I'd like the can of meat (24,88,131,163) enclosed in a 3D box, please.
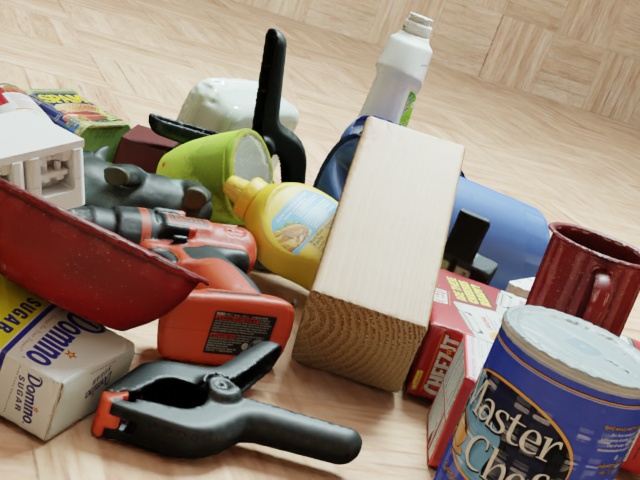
[{"bbox_3d":[-0.257,-0.114,1.109,0.084,0.057,0.102,29,18,20],"label":"can of meat"}]

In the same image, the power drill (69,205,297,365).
[{"bbox_3d":[-0.113,0.027,0.832,0.184,0.057,0.188,7,22,-28],"label":"power drill"}]

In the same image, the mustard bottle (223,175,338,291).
[{"bbox_3d":[-0.006,0.001,0.955,0.192,0.058,0.096,35,50,9],"label":"mustard bottle"}]

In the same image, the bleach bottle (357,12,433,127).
[{"bbox_3d":[0.070,-0.132,1.199,0.068,0.251,0.102,23,17,8],"label":"bleach bottle"}]

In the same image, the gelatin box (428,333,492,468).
[{"bbox_3d":[0.104,0.118,0.770,0.030,0.073,0.089,21,17,0],"label":"gelatin box"}]

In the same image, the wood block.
[{"bbox_3d":[0.050,0.007,0.864,0.091,0.090,0.206,17,47,1],"label":"wood block"}]

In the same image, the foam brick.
[{"bbox_3d":[-0.180,-0.082,1.102,0.051,0.053,0.078,20,17,-1],"label":"foam brick"}]

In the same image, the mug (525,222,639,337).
[{"bbox_3d":[0.217,0.043,0.867,0.093,0.081,0.117,19,16,1],"label":"mug"}]

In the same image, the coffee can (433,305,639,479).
[{"bbox_3d":[0.137,0.126,0.668,0.102,0.140,0.103,18,17,-6],"label":"coffee can"}]

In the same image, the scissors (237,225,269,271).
[{"bbox_3d":[-0.015,0.032,1.000,0.202,0.016,0.096,30,21,31],"label":"scissors"}]

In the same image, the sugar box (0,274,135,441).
[{"bbox_3d":[-0.211,0.053,0.658,0.176,0.048,0.093,23,16,13],"label":"sugar box"}]

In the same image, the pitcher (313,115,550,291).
[{"bbox_3d":[0.116,-0.025,1.119,0.242,0.149,0.145,16,14,-24],"label":"pitcher"}]

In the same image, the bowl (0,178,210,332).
[{"bbox_3d":[-0.154,0.015,0.690,0.162,0.055,0.162,27,-4,2],"label":"bowl"}]

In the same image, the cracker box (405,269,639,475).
[{"bbox_3d":[0.181,0.107,0.897,0.213,0.072,0.164,19,15,0],"label":"cracker box"}]

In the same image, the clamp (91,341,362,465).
[{"bbox_3d":[-0.067,0.101,0.687,0.171,0.039,0.120,10,18,-31],"label":"clamp"}]

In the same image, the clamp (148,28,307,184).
[{"bbox_3d":[-0.063,-0.108,1.122,0.036,0.164,0.209,42,-8,50],"label":"clamp"}]

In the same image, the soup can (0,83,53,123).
[{"bbox_3d":[-0.288,-0.100,1.007,0.068,0.068,0.102,7,22,-37],"label":"soup can"}]
